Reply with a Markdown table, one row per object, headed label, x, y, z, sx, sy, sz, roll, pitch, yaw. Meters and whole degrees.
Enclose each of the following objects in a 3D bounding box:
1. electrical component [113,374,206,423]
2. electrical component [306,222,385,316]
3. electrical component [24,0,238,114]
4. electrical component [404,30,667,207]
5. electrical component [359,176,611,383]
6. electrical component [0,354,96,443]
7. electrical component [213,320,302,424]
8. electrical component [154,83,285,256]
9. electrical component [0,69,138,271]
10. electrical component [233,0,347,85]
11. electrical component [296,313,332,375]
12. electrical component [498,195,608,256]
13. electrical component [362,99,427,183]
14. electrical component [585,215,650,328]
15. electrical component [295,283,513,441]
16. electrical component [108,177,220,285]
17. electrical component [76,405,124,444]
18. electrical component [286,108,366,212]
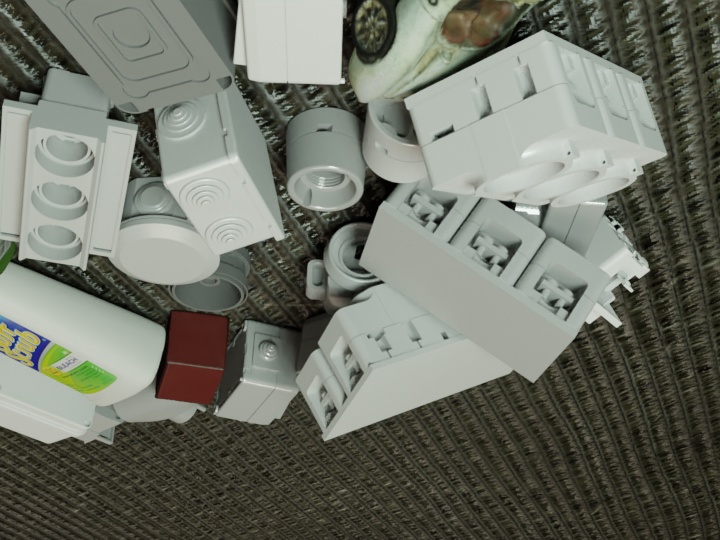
| label | x | y | z | sx | sy | sz | roll | pitch | yaw |
| --- | --- | --- | --- | --- | --- | --- | --- | --- | --- |
| electrical component | -0.180 | 0.121 | 1.021 | 0.077 | 0.043 | 0.079 | -19 | 143 | 28 |
| electrical component | 0.000 | 0.000 | 0.812 | 0.078 | 0.058 | 0.057 | 4 | 151 | -4 |
| electrical component | -0.120 | -0.146 | 0.582 | 0.078 | 0.057 | 0.113 | -11 | 146 | 18 |
| electrical component | 0.108 | -0.078 | 0.625 | 0.089 | 0.061 | 0.150 | -22 | 167 | 31 |
| electrical component | 0.084 | -0.003 | 0.733 | 0.150 | 0.061 | 0.089 | 34 | 154 | 7 |
| electrical component | -0.292 | 0.099 | 0.957 | 0.057 | 0.078 | 0.113 | -21 | 142 | 35 |
| electrical component | -0.085 | 0.090 | 0.951 | 0.061 | 0.061 | 0.096 | 14 | 146 | -20 |
| electrical component | -0.089 | -0.068 | 0.668 | 0.048 | 0.099 | 0.099 | -18 | 145 | 6 |
| electrical component | -0.190 | -0.065 | 0.696 | 0.079 | 0.063 | 0.121 | 10 | 139 | -13 |
| electrical component | -0.037 | -0.152 | 0.568 | 0.061 | 0.061 | 0.096 | 2 | 148 | -1 |
| electrical component | -0.008 | 0.066 | 0.919 | 0.062 | 0.061 | 0.096 | 28 | 146 | -36 |
| electrical component | 0.124 | -0.043 | 0.750 | 0.076 | 0.047 | 0.083 | 4 | 147 | -2 |
| electrical component | 0.029 | -0.087 | 0.676 | 0.055 | 0.055 | 0.047 | 5 | 151 | -7 |
| electrical component | 0.174 | -0.003 | 0.793 | 0.064 | 0.081 | 0.042 | -40 | 134 | 16 |
| electrical component | 0.053 | 0.053 | 0.820 | 0.186 | 0.060 | 0.105 | -15 | 152 | -32 |
| electrical component | -0.140 | -0.027 | 0.777 | 0.080 | 0.051 | 0.080 | 1 | 148 | 0 |
| electrical component | -0.263 | 0.134 | 1.045 | 0.064 | 0.042 | 0.081 | -26 | 140 | 31 |
| electrical component | -0.022 | -0.071 | 0.708 | 0.055 | 0.047 | 0.055 | 1 | 148 | 0 |
